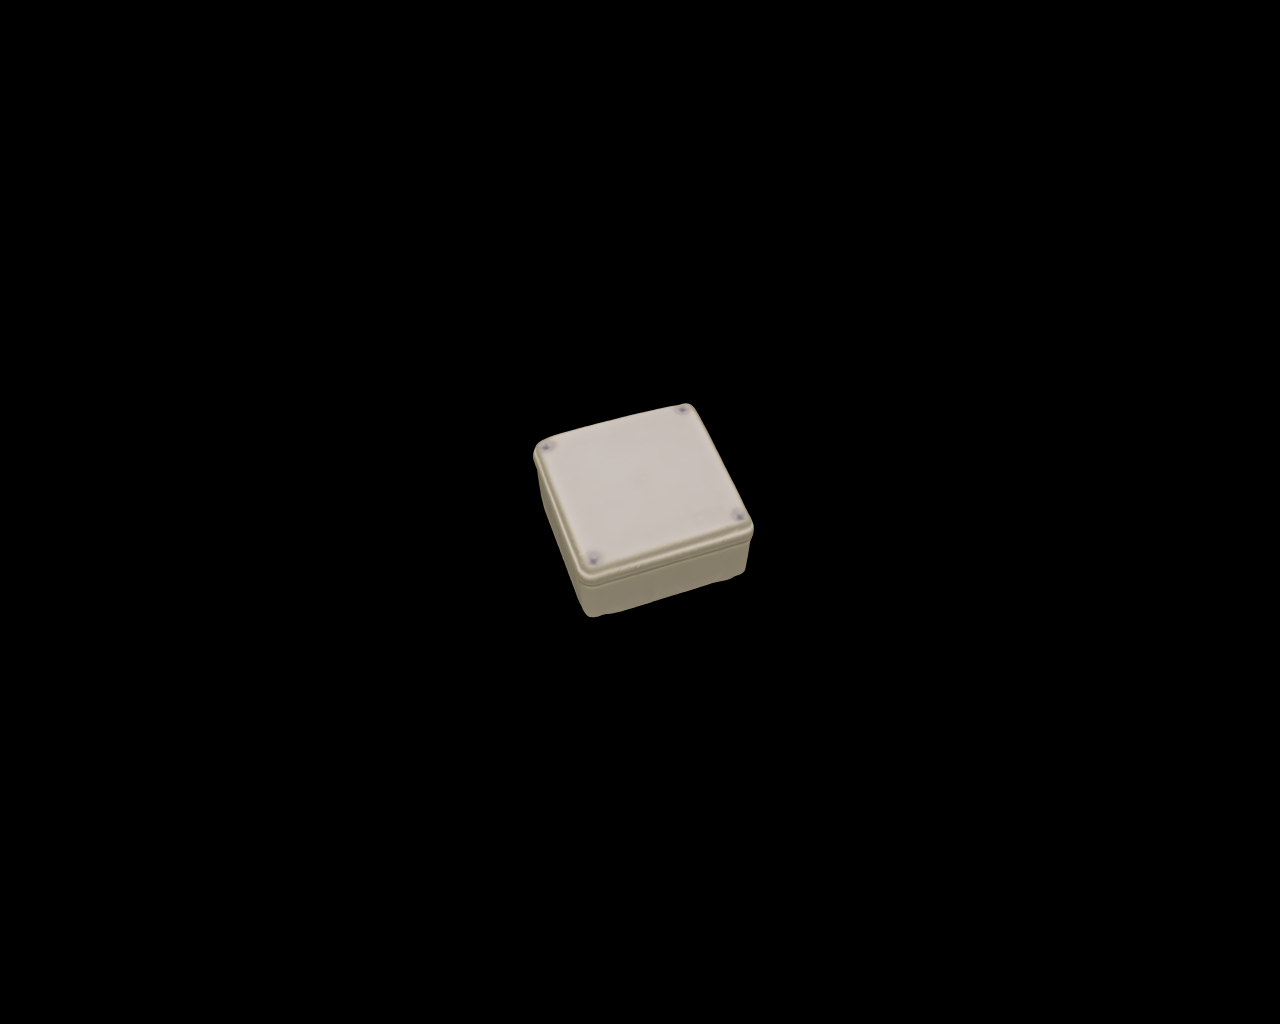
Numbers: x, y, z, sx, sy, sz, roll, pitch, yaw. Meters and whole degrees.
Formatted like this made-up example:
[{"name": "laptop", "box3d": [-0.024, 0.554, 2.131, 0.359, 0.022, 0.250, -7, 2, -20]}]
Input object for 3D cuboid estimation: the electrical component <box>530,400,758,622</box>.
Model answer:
[{"name": "electrical component", "box3d": [0.001, -0.003, 0.650, 0.109, 0.109, 0.056, -15, -36, -11]}]
